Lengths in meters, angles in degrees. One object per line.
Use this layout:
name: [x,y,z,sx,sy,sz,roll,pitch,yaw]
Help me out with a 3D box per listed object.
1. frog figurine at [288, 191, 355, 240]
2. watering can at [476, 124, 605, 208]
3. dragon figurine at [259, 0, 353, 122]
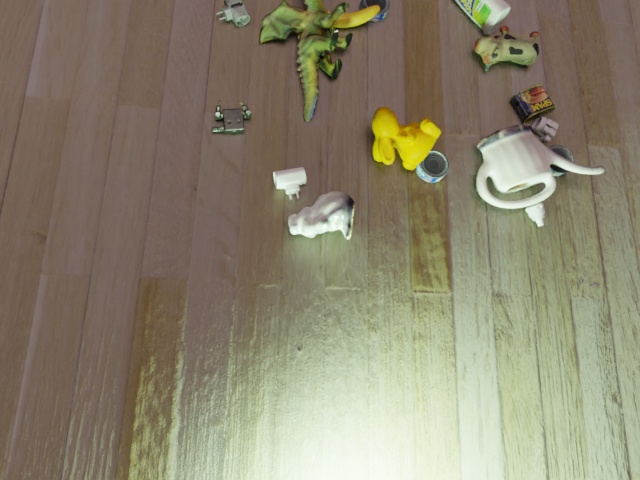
frog figurine: [0.004,-0.064,1.269,0.159,0.120,0.141,8,41,2]
watering can: [0.576,-0.214,1.400,0.348,0.103,0.226,-18,78,-6]
dragon figurine: [-0.054,-0.548,1.415,0.244,0.121,0.411,22,87,17]
